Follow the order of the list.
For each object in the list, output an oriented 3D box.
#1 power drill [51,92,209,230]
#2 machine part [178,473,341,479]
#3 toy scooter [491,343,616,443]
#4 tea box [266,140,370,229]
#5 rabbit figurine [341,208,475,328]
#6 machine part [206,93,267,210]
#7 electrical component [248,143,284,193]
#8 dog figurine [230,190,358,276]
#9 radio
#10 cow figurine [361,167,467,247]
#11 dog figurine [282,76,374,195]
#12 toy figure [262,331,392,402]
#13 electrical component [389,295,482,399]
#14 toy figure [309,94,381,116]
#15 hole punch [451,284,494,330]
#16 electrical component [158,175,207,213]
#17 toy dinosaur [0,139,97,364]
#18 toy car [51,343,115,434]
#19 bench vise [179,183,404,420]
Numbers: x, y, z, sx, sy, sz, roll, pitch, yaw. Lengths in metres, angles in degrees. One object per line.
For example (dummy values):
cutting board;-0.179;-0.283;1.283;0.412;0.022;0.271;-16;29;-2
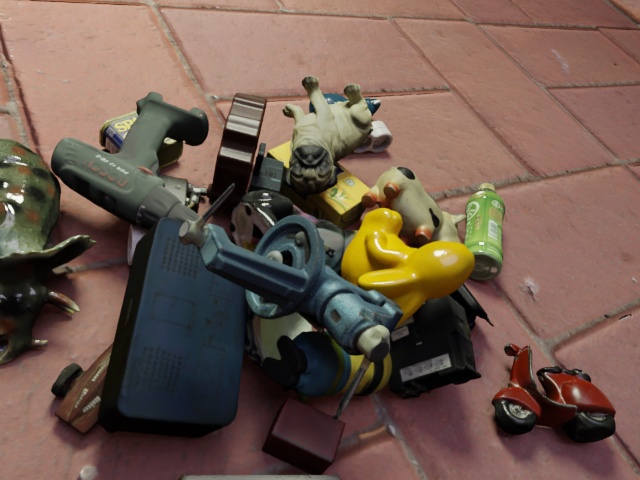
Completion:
power drill;-0.230;-0.104;0.754;0.232;0.086;0.207;21;55;-2
machine part;-0.061;0.279;0.546;0.243;0.079;0.079;7;48;-16
toy scooter;0.328;0.214;0.774;0.184;0.075;0.135;8;46;-10
tea box;-0.007;-0.092;0.908;0.170;0.068;0.098;40;47;15
rabbit figurine;0.109;0.035;0.693;0.162;0.173;0.121;-39;117;-37
machine part;-0.127;-0.136;0.828;0.056;0.179;0.179;15;46;-8
electrical component;-0.085;-0.096;0.843;0.048;0.119;0.075;14;44;-11
dog figurine;-0.002;-0.002;0.804;0.219;0.108;0.192;-14;62;-37
radio;-0.156;0.100;0.612;0.131;0.073;0.229;21;55;-29
cow figurine;0.168;-0.039;0.901;0.194;0.085;0.127;49;49;-14
dog figurine;0.023;-0.145;0.866;0.172;0.121;0.190;4;62;-18
toy figure;0.016;0.155;0.663;0.180;0.082;0.089;9;53;-51
electrical component;0.145;0.135;0.731;0.058;0.115;0.134;40;36;-43
toy figure;0.054;-0.268;1.097;0.154;0.057;0.064;-4;38;-24
hole punch;0.188;0.094;0.822;0.142;0.092;0.115;52;14;27
electrical component;-0.224;-0.069;0.810;0.102;0.045;0.078;13;48;-12
toy dinosaur;-0.399;-0.052;0.680;0.192;0.131;0.405;7;43;-35
toy car;-0.218;0.132;0.630;0.089;0.053;0.202;35;45;5
bench vise;-0.033;0.045;0.559;0.240;0.129;0.224;27;21;-37
